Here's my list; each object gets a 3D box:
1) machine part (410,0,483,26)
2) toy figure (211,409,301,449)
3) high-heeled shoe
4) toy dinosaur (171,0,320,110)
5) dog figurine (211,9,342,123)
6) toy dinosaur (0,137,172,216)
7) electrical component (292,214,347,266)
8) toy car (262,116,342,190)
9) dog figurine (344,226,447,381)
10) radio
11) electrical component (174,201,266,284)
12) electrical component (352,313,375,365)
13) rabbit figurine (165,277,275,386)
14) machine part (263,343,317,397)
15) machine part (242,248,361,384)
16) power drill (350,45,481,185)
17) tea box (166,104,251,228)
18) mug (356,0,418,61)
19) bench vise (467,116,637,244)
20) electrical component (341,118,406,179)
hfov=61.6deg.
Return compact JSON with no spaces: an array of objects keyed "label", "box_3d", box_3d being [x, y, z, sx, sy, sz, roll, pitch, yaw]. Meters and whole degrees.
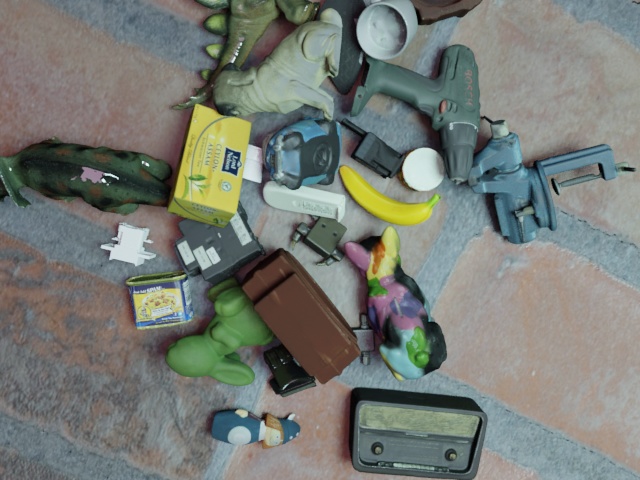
[{"label":"machine part","box_3d":[0.191,-0.440,0.873,0.179,0.056,0.179,0,98,1]},{"label":"toy figure","box_3d":[-0.111,0.334,0.945,0.154,0.058,0.064,8,134,-4]},{"label":"high-heeled shoe","box_3d":[0.061,-0.379,0.888,0.086,0.145,0.248,17,126,25]},{"label":"toy dinosaur","box_3d":[-0.094,-0.406,0.852,0.199,0.105,0.471,23,95,2]},{"label":"dog figurine","box_3d":[-0.067,-0.265,0.812,0.191,0.121,0.172,8,99,-2]},{"label":"toy dinosaur","box_3d":[-0.358,-0.096,0.825,0.405,0.192,0.131,4,98,-1]},{"label":"electrical component","box_3d":[0.000,-0.003,0.920,0.102,0.045,0.078,31,65,-6]},{"label":"toy car","box_3d":[-0.040,-0.140,0.868,0.103,0.161,0.109,17,118,35]},{"label":"dog figurine","box_3d":[0.117,0.091,0.871,0.108,0.192,0.219,-22,111,7]},{"label":"radio","box_3d":[0.165,0.339,0.942,0.230,0.073,0.131,6,95,-2]},{"label":"electrical component","box_3d":[-0.172,0.005,0.892,0.134,0.058,0.115,-27,74,1]},{"label":"electrical component","box_3d":[0.064,0.176,0.949,0.063,0.021,0.094,-1,96,-1]},{"label":"rabbit figurine","box_3d":[-0.170,0.167,0.897,0.170,0.121,0.159,-36,118,-12]},{"label":"machine part","box_3d":[-0.055,0.225,0.912,0.084,0.039,0.138,-13,138,4]},{"label":"machine part","box_3d":[-0.028,0.112,0.850,0.087,0.201,0.201,-40,95,0]},{"label":"power drill","box_3d":[0.156,-0.215,0.861,0.207,0.086,0.232,12,76,7]},{"label":"tea box","box_3d":[-0.173,-0.115,0.843,0.098,0.068,0.169,14,64,-21]},{"label":"mug","box_3d":[0.105,-0.341,0.824,0.081,0.107,0.109,-15,112,33]},{"label":"bench vise","box_3d":[0.366,-0.108,0.871,0.241,0.129,0.223,-14,104,17]},{"label":"electrical component","box_3d":[0.078,-0.151,0.891,0.119,0.075,0.047,31,94,-9]}]
